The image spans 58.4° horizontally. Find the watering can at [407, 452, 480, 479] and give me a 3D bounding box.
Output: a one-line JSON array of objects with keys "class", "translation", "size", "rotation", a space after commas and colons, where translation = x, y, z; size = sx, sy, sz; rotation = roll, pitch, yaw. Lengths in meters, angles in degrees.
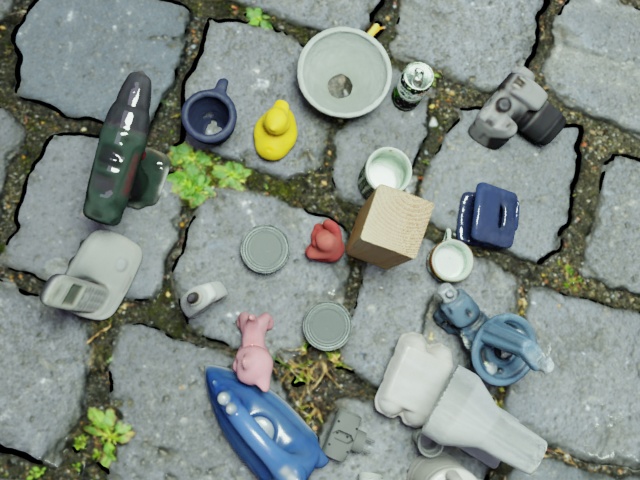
[{"class": "watering can", "translation": [0.213, 0.402, 0.899], "size": [0.173, 0.101, 0.194], "rotation": [-25, -5, -7]}]

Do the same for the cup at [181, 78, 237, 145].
[{"class": "cup", "translation": [-0.183, -0.214, 0.991], "size": [0.091, 0.118, 0.095], "rotation": [19, -8, -2]}]

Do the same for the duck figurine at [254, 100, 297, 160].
[{"class": "duck figurine", "translation": [-0.078, -0.195, 1.002], "size": [0.077, 0.105, 0.086], "rotation": [17, -8, -2]}]

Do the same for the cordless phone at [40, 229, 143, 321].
[{"class": "cordless phone", "translation": [-0.361, 0.051, 0.900], "size": [0.094, 0.148, 0.185], "rotation": [23, -8, -1]}]

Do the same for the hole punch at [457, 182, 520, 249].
[{"class": "hole punch", "translation": [0.304, -0.043, 1.012], "size": [0.101, 0.109, 0.091], "rotation": [8, -7, -3]}]

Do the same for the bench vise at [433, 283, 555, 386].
[{"class": "bench vise", "translation": [0.271, 0.161, 0.920], "size": [0.207, 0.121, 0.219], "rotation": [28, -8, -1]}]

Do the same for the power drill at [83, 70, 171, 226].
[{"class": "power drill", "translation": [-0.302, -0.130, 0.914], "size": [0.075, 0.230, 0.208], "rotation": [16, -8, -2]}]

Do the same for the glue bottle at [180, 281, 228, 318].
[{"class": "glue bottle", "translation": [-0.192, 0.093, 0.914], "size": [0.078, 0.037, 0.173], "rotation": [-33, -4, -7]}]

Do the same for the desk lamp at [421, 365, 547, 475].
[{"class": "desk lamp", "translation": [0.251, 0.289, 0.906], "size": [0.203, 0.118, 0.213], "rotation": [31, -8, 0]}]

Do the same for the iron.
[{"class": "iron", "translation": [-0.103, 0.302, 0.912], "size": [0.119, 0.258, 0.141], "rotation": [-44, -2, -8]}]

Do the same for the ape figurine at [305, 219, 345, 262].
[{"class": "ape figurine", "translation": [0.009, 0.004, 0.982], "size": [0.078, 0.076, 0.092], "rotation": [-38, -3, -8]}]

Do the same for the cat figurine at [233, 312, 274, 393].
[{"class": "cat figurine", "translation": [-0.109, 0.181, 0.938], "size": [0.067, 0.128, 0.117], "rotation": [-1, -7, -4]}]

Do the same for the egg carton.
[{"class": "egg carton", "translation": [0.161, 0.239, 0.977], "size": [0.107, 0.150, 0.069], "rotation": [23, -8, -1]}]

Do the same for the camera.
[{"class": "camera", "translation": [0.367, -0.224, 1.034], "size": [0.137, 0.143, 0.100], "rotation": [37, -8, 1]}]

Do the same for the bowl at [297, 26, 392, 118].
[{"class": "bowl", "translation": [0.041, -0.289, 1.028], "size": [0.167, 0.167, 0.074], "rotation": [0, -7, -4]}]
